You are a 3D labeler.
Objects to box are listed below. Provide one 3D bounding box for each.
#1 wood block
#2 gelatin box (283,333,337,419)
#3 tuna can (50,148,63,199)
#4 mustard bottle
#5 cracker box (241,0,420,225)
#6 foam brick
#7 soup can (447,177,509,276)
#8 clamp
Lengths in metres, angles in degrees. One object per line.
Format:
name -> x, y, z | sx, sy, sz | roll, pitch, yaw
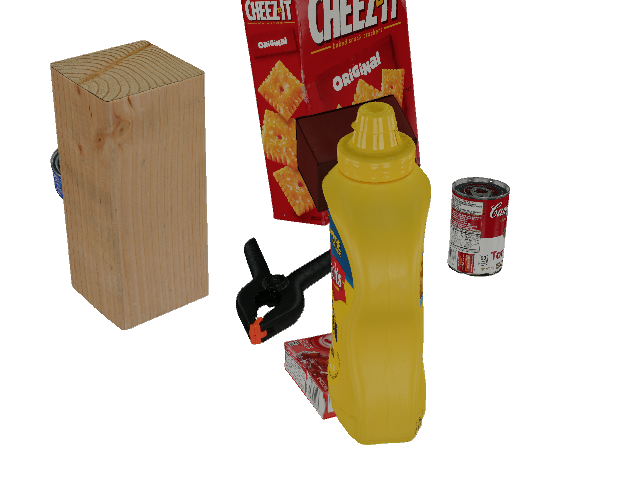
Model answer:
wood block -> -0.153, -0.044, 0.871 | 0.090, 0.206, 0.090 | -23, 39, -34
gelatin box -> 0.018, 0.108, 0.890 | 0.073, 0.030, 0.089 | -9, 26, -21
tuna can -> -0.229, -0.071, 1.088 | 0.086, 0.034, 0.086 | 1, 39, -1
mustard bottle -> 0.031, 0.014, 0.593 | 0.058, 0.192, 0.096 | -3, 32, -2
cracker box -> 0.017, -0.141, 0.977 | 0.072, 0.214, 0.163 | 9, 25, 37
foam brick -> 0.026, -0.064, 0.778 | 0.078, 0.051, 0.053 | -16, -40, -12
soup can -> 0.187, -0.016, 1.269 | 0.068, 0.102, 0.068 | 1, 23, -1
clamp -> -0.041, 0.056, 1.251 | 0.120, 0.039, 0.171 | -3, 40, 10
